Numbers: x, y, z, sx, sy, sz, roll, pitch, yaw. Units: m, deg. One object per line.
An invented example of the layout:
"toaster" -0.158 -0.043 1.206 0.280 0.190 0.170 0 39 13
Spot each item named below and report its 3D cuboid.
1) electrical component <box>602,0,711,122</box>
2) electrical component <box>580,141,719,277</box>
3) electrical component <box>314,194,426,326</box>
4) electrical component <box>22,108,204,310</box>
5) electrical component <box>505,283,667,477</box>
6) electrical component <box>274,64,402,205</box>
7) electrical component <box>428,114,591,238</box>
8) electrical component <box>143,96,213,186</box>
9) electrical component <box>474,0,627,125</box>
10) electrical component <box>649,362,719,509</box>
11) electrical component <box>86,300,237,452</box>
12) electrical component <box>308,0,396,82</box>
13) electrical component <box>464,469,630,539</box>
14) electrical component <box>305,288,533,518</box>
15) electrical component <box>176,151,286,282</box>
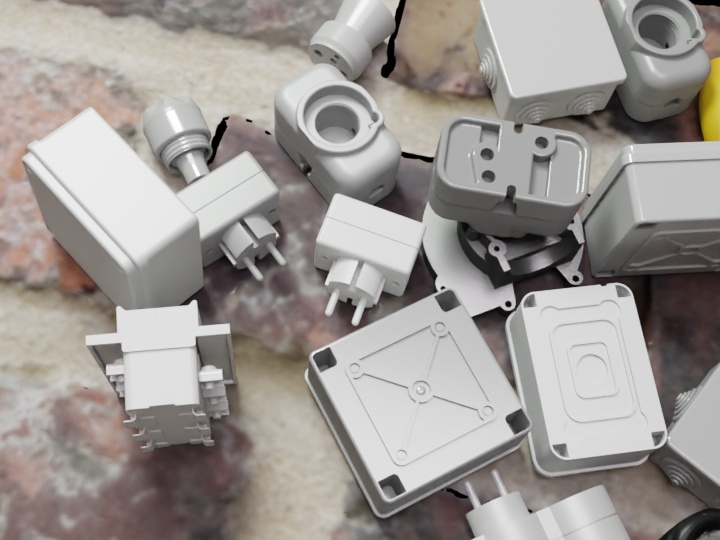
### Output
"electrical component" 0.217 -0.167 0.801 0.054 0.059 0.095 -14 70 -10
"electrical component" 0.217 -0.039 0.722 0.109 0.108 0.056 -3 71 -5
"electrical component" 0.000 0.000 0.724 0.066 0.047 0.076 20 69 3
"electrical component" -0.155 -0.030 0.691 0.056 0.108 0.108 -40 76 -20
"electrical component" 0.144 0.072 0.699 0.078 0.057 0.113 -6 69 -7
"electrical component" -0.017 -0.093 0.753 0.054 0.059 0.095 -34 74 -16
"electrical component" 0.094 -0.058 0.695 0.095 0.059 0.053 10 68 0
"electrical component" -0.124 -0.087 0.751 0.043 0.043 0.062 -23 73 -13
"electrical component" 0.137 -0.159 0.797 0.100 0.048 0.099 -11 69 -9
"electrical component" 0.249 0.112 0.695 0.100 0.048 0.099 39 70 11
"electrical component" -0.115 0.068 0.647 0.079 0.121 0.063 -5 71 -6
"electrical component" -0.006 -0.171 0.794 0.045 0.045 0.055 32 70 9
"electrical component" 0.089 0.160 0.662 0.138 0.052 0.073 -20 71 -12
"electrical component" 0.036 0.084 0.687 0.109 0.056 0.108 -25 72 -13
"electrical component" -0.081 -0.027 0.728 0.066 0.047 0.076 -34 74 -16
